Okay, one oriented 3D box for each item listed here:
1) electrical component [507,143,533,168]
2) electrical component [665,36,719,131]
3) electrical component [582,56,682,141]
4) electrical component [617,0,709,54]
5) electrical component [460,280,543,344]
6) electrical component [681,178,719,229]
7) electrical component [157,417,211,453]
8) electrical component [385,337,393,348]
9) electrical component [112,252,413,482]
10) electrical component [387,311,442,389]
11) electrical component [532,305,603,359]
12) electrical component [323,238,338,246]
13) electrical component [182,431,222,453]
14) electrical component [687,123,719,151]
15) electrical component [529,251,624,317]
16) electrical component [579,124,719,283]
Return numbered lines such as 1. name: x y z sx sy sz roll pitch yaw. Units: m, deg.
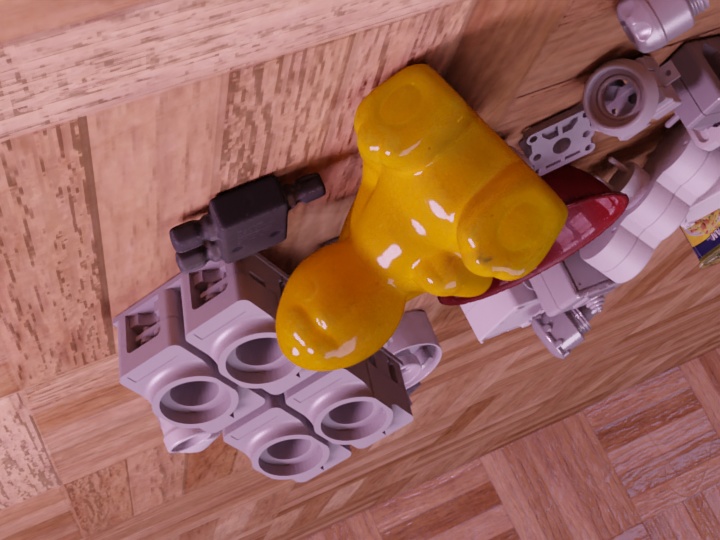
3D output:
1. electrical component: 0.082 -0.059 0.705 0.055 0.048 0.066 0 150 -43
2. electrical component: 0.243 -0.123 0.751 0.083 0.047 0.075 -16 161 -31
3. electrical component: 0.171 -0.110 0.687 0.066 0.048 0.055 -35 169 29
4. electrical component: 0.175 -0.148 0.592 0.061 0.035 0.035 -32 163 9
5. electrical component: 0.135 0.021 1.004 0.062 0.061 0.096 -18 161 -28
6. electrical component: 0.292 -0.082 0.927 0.096 0.061 0.062 -30 163 14
7. electrical component: -0.153 0.126 0.915 0.040 0.046 0.040 -24 163 -8
8. electrical component: -0.005 0.056 0.927 0.055 0.045 0.045 -26 164 -3
9. electrical component: -0.059 0.071 0.719 0.105 0.060 0.186 -32 135 20
10. electrical component: 0.030 0.080 1.062 0.099 0.064 0.099 -21 149 -13
11. electrical component: 0.191 0.047 0.981 0.062 0.048 0.048 -38 163 5
12. electrical component: 0.000 0.000 0.770 0.081 0.042 0.063 -25 160 -7
13. electrical component: -0.155 0.149 0.992 0.040 0.040 0.078 -14 160 -37
14. electrical component: 0.298 -0.120 0.826 0.078 0.058 0.057 -36 158 29
15. electrical component: 0.183 -0.003 0.938 0.062 0.096 0.061 -18 165 -26
16. electrical component: 0.224 -0.063 0.872 0.138 0.074 0.052 -53 -166 15
